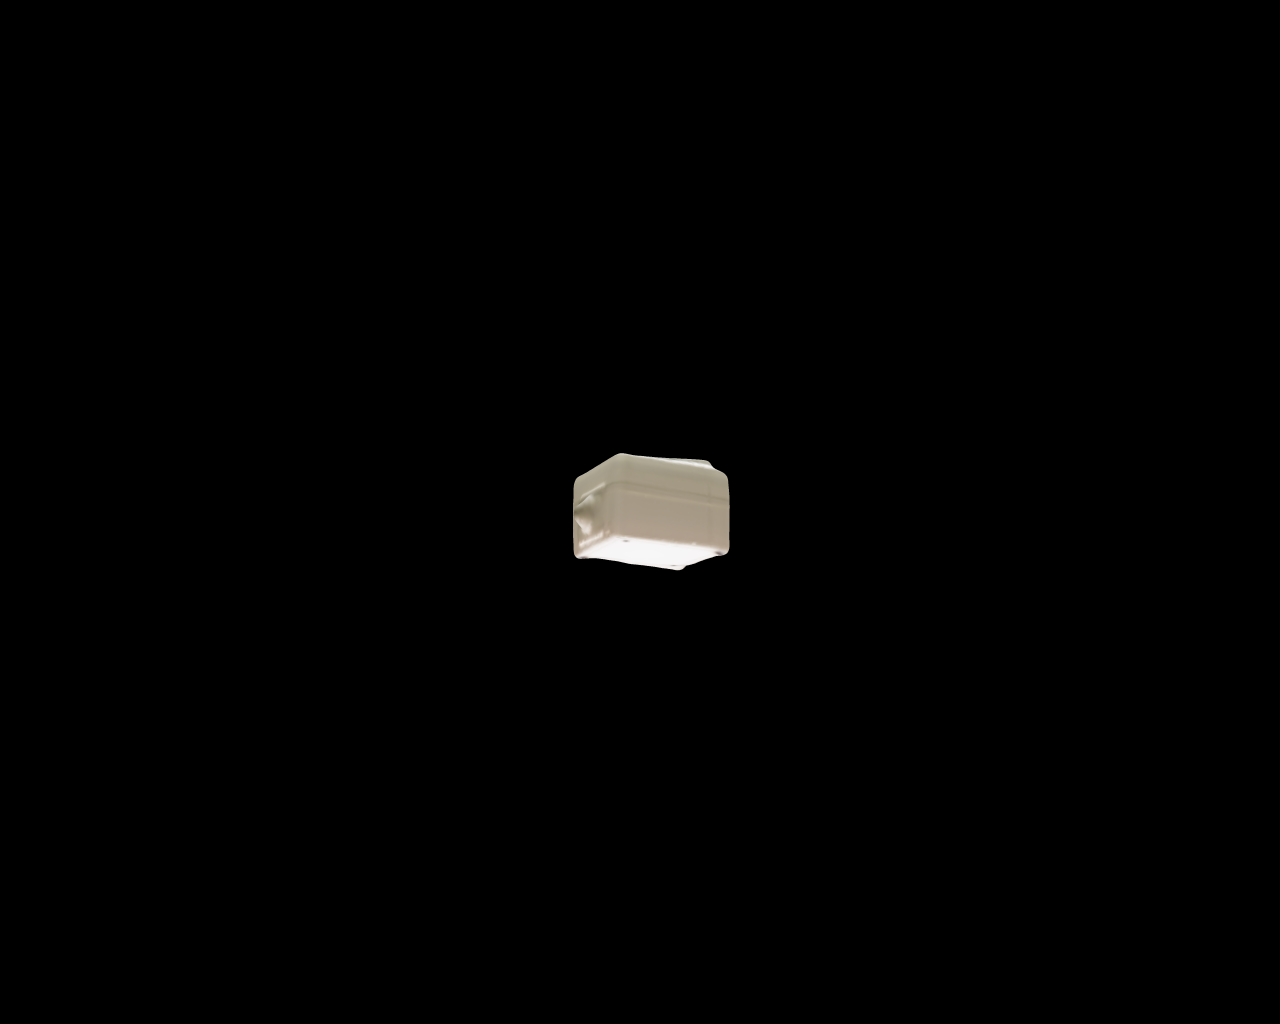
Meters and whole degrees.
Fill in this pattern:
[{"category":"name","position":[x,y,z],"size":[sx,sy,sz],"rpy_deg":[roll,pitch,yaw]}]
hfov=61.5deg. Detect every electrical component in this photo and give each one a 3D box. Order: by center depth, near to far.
[{"category":"electrical component","position":[0.001,-0.003,0.650],"size":[0.096,0.061,0.061],"rpy_deg":[9,-19,-29]}]
